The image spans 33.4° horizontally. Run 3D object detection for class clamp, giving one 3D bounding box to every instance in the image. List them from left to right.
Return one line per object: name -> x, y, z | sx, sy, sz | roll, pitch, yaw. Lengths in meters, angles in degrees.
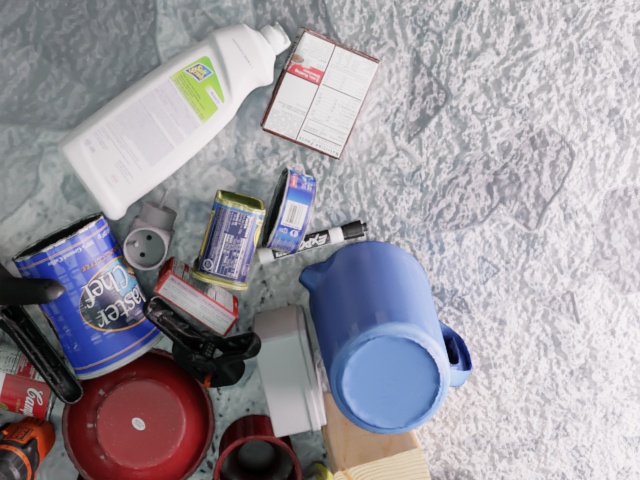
clamp -> -0.311, 0.054, 1.052 | 0.210, 0.036, 0.165 | 36, 141, 21
clamp -> -0.105, 0.113, 1.073 | 0.120, 0.171, 0.039 | 22, 69, 18

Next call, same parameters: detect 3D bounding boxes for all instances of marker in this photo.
marker -> -0.007, 0.001, 1.137 | 0.121, 0.020, 0.020 | -16, 102, -1

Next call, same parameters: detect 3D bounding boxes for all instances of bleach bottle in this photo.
bleach bottle -> -0.135, -0.131, 1.078 | 0.251, 0.068, 0.102 | -35, 103, 0

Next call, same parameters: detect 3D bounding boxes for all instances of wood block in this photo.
wood block -> 0.055, 0.224, 1.092 | 0.090, 0.206, 0.091 | -16, 103, -2

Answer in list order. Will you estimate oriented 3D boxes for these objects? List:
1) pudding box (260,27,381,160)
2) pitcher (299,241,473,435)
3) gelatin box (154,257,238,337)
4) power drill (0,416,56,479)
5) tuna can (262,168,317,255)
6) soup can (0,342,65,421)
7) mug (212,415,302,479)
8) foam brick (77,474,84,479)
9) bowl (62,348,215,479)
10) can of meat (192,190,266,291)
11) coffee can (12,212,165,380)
pudding box -> 0.000, -0.150, 1.097 | 0.090, 0.039, 0.113 | 22, 101, -10
pitcher -> 0.068, 0.097, 1.048 | 0.149, 0.243, 0.145 | -18, 105, 3
gelatin box -> -0.128, 0.058, 1.110 | 0.089, 0.073, 0.030 | 34, 97, -11
power drill -> -0.378, 0.217, 1.076 | 0.187, 0.184, 0.057 | 11, 100, 3
tuna can -> -0.031, -0.029, 1.095 | 0.033, 0.086, 0.086 | 16, 100, -10
soup can -> -0.324, 0.144, 1.113 | 0.102, 0.068, 0.068 | 15, 100, -8
mug -> -0.078, 0.246, 1.149 | 0.117, 0.081, 0.093 | -38, 102, 3
foam brick -> -0.228, 0.285, 1.159 | 0.078, 0.053, 0.051 | 4, 101, -5
bowl -> -0.188, 0.191, 1.115 | 0.162, 0.055, 0.162 | 2, 81, -11
can of meat -> -0.092, -0.003, 1.088 | 0.057, 0.102, 0.084 | 15, 98, -7
coffee can -> -0.234, 0.056, 1.086 | 0.103, 0.103, 0.140 | -26, 103, 0
